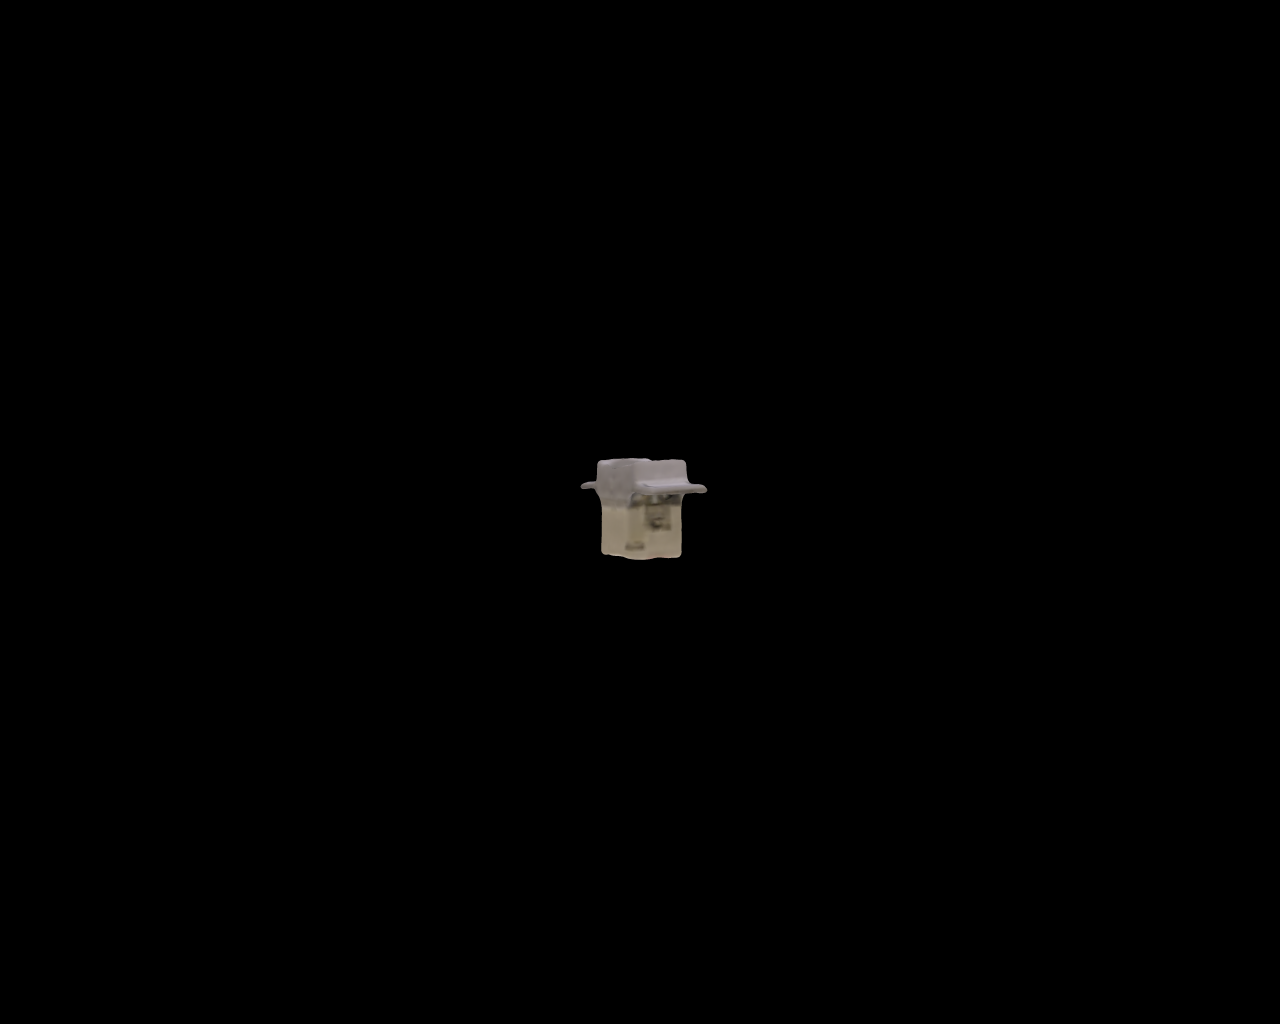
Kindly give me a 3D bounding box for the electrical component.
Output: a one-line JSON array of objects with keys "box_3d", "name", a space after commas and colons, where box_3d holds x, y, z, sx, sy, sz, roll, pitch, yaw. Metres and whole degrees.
[{"box_3d": [0.001, -0.003, 0.650, 0.042, 0.063, 0.081, -3, 6, -32], "name": "electrical component"}]
